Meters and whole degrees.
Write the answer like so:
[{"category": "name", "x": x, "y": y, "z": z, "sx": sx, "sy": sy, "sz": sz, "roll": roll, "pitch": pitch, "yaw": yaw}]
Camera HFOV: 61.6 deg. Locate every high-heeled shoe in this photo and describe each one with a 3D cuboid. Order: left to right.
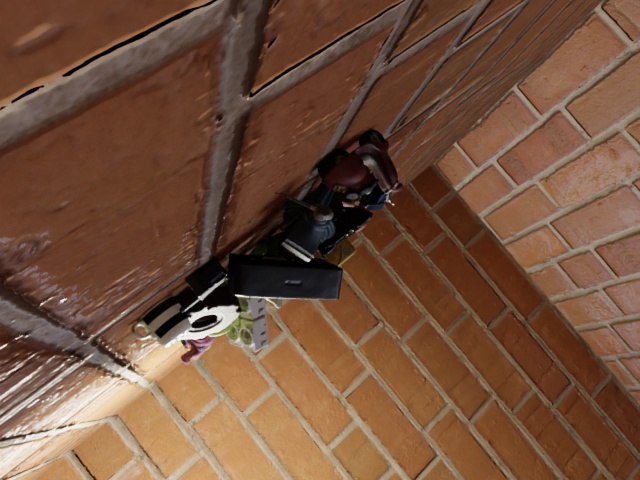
[{"category": "high-heeled shoe", "x": 0.028, "y": -0.034, "z": 1.435, "sx": 0.249, "sy": 0.086, "sz": 0.145, "roll": -11, "pitch": 178, "yaw": 13}]

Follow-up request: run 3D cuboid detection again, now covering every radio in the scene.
[{"category": "radio", "x": -0.079, "y": 0.076, "z": 1.145, "sx": 0.229, "sy": 0.073, "sz": 0.131, "roll": 6, "pitch": -173, "yaw": -21}]

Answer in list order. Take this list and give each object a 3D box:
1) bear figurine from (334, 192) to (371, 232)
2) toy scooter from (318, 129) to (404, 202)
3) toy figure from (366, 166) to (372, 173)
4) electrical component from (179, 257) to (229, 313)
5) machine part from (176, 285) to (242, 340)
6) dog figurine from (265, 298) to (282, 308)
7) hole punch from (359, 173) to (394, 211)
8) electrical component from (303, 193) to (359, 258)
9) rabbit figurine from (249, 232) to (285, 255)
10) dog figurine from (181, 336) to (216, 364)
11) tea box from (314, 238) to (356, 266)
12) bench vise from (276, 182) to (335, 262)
[{"category": "bear figurine", "x": 0.069, "y": -0.101, "z": 1.504, "sx": 0.120, "sy": 0.132, "sz": 0.195, "roll": -6, "pitch": 155, "yaw": 22}, {"category": "toy scooter", "x": 0.090, "y": -0.130, "z": 1.041, "sx": 0.184, "sy": 0.135, "sz": 0.075, "roll": -35, "pitch": 176, "yaw": -33}, {"category": "toy figure", "x": 0.090, "y": -0.162, "z": 1.229, "sx": 0.154, "sy": 0.064, "sz": 0.057, "roll": -41, "pitch": 142, "yaw": -46}, {"category": "electrical component", "x": -0.241, "y": 0.091, "z": 1.074, "sx": 0.119, "sy": 0.048, "sz": 0.075, "roll": -38, "pitch": 175, "yaw": -11}, {"category": "machine part", "x": -0.264, "y": 0.166, "z": 1.204, "sx": 0.179, "sy": 0.056, "sz": 0.179, "roll": -21, "pitch": 155, "yaw": -10}, {"category": "dog figurine", "x": -0.214, "y": 0.128, "z": 1.583, "sx": 0.191, "sy": 0.172, "sz": 0.121, "roll": -1, "pitch": 164, "yaw": 34}, {"category": "hole punch", "x": 0.120, "y": -0.131, "z": 1.376, "sx": 0.092, "sy": 0.142, "sz": 0.115, "roll": -41, "pitch": 162, "yaw": -5}, {"category": "electrical component", "x": 0.006, "y": -0.042, "z": 1.234, "sx": 0.115, "sy": 0.134, "sz": 0.058, "roll": -41, "pitch": 175, "yaw": -10}, {"category": "rabbit figurine", "x": -0.131, "y": 0.060, "z": 1.284, "sx": 0.170, "sy": 0.121, "sz": 0.159, "roll": -24, "pitch": 180, "yaw": -11}, {"category": "dog figurine", "x": -0.334, "y": 0.255, "z": 1.584, "sx": 0.219, "sy": 0.108, "sz": 0.191, "roll": -40, "pitch": 177, "yaw": 7}, {"category": "tea box", "x": -0.003, "y": -0.004, "z": 1.317, "sx": 0.098, "sy": 0.169, "sz": 0.068, "roll": -37, "pitch": 175, "yaw": -13}, {"category": "bench vise", "x": -0.011, "y": -0.061, "z": 1.085, "sx": 0.240, "sy": 0.129, "sz": 0.223, "roll": -61, "pitch": 177, "yaw": -29}]
